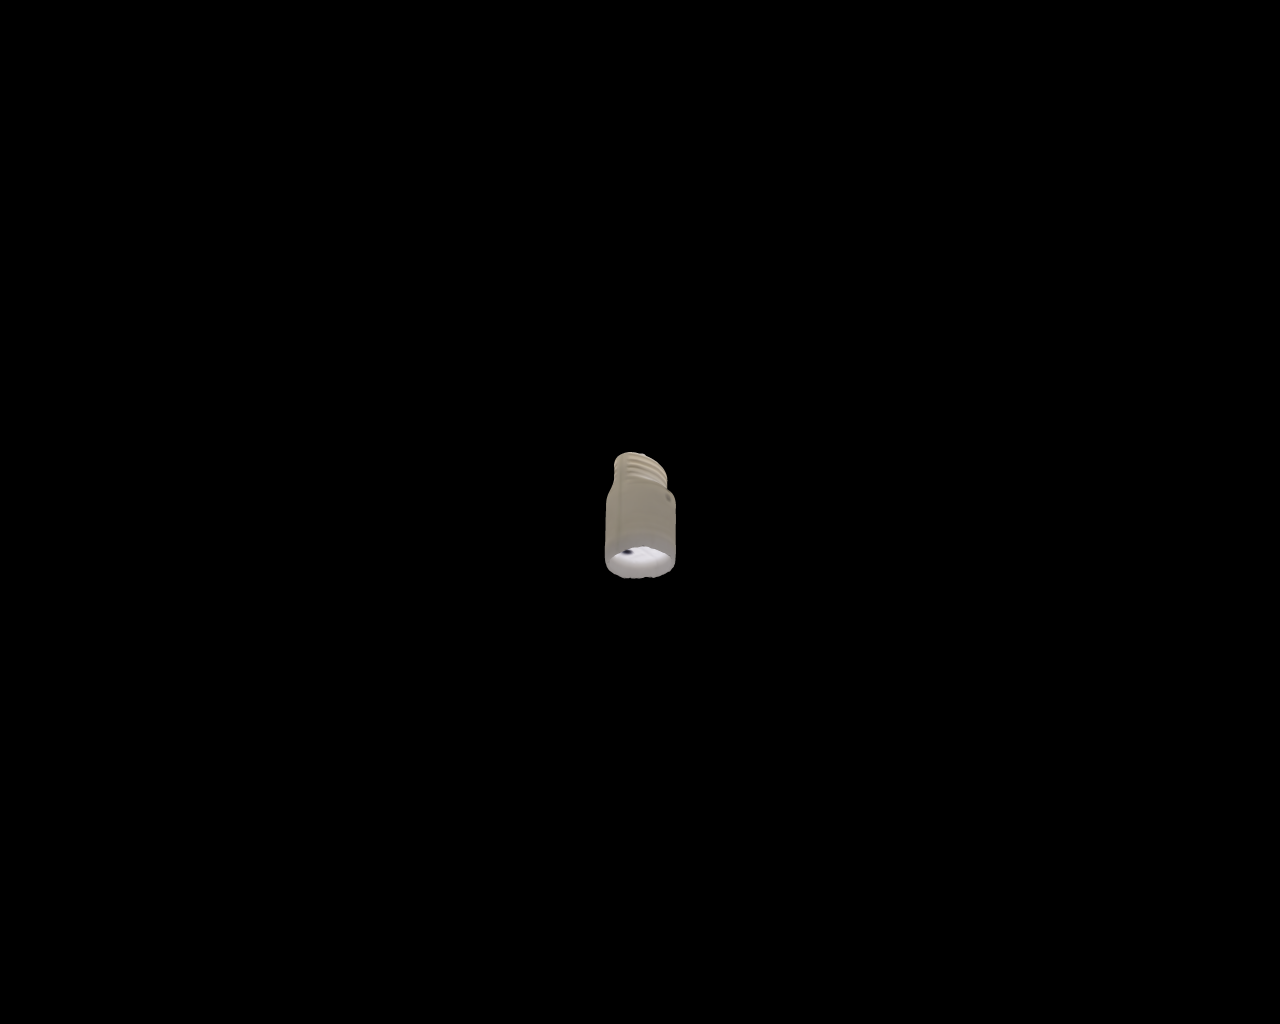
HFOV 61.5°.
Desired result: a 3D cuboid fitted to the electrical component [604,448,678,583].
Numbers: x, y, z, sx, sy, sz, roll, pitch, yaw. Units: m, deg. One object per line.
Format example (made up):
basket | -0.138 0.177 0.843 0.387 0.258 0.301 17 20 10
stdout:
electrical component | 0.001 -0.003 0.650 0.043 0.081 0.043 0 -31 0
